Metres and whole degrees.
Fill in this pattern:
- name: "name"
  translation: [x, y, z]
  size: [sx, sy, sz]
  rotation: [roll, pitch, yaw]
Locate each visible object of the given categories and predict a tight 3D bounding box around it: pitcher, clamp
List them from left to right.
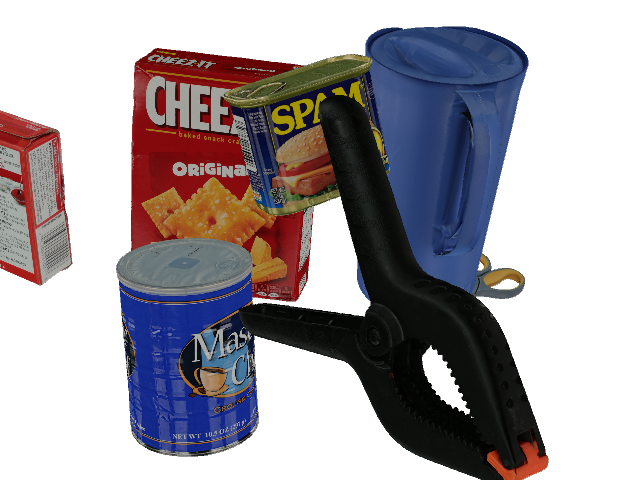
- name: "clamp"
  translation: [0.039, 0.035, 0.548]
  size: [0.036, 0.165, 0.210]
  rotation: [-13, 42, -40]
- name: "pitcher"
  translation: [0.097, -0.051, 0.917]
  size: [0.145, 0.243, 0.149]
  rotation: [19, 35, 23]

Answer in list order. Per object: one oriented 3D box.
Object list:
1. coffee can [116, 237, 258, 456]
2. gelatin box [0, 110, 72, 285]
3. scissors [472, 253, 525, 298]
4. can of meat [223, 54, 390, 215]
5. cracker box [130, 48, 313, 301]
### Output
- name: "coffee can"
  translation: [-0.101, 0.081, 0.830]
  size: [0.103, 0.140, 0.103]
  rotation: [-1, 20, 0]
- name: "gelatin box"
  translation: [-0.177, -0.028, 0.591]
  size: [0.073, 0.089, 0.030]
  rotation: [19, 35, 25]
- name: "scissors"
  translation: [0.163, 0.051, 1.287]
  size: [0.201, 0.016, 0.096]
  rotation: [-8, 39, -36]
- name: "can of meat"
  translation: [-0.006, -0.073, 0.736]
  size: [0.102, 0.084, 0.058]
  rotation: [-21, 21, -20]
- name: "cracker box"
  translation: [-0.088, -0.058, 0.985]
  size: [0.164, 0.214, 0.072]
  rotation: [8, 23, 7]
